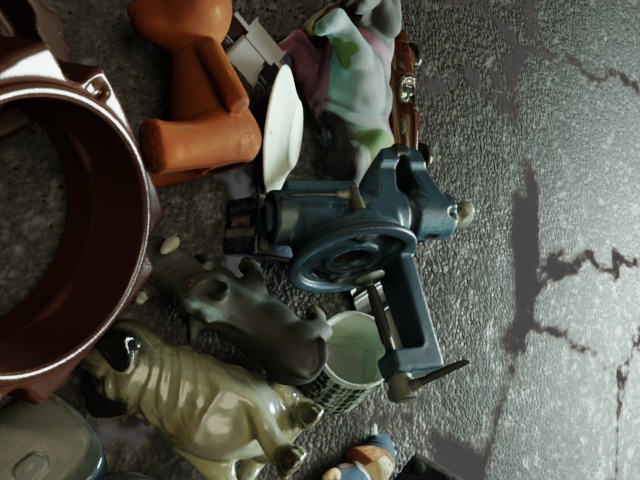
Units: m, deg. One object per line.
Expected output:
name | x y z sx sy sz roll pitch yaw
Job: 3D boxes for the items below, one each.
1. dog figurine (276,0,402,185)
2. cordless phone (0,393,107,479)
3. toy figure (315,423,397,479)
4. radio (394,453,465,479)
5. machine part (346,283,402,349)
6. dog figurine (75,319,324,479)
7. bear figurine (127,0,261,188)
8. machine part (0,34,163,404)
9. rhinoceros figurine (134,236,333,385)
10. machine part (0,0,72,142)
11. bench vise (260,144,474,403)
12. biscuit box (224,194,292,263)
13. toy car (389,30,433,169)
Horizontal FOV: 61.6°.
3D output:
dog figurine | 0.053 -0.163 0.622 0.191 0.109 0.219 -49 120 -35
cordless phone | -0.255 0.135 0.360 0.146 0.089 0.184 -41 96 -34
toy figure | 0.039 0.270 0.601 0.154 0.058 0.064 -26 141 -40
radio | 0.082 0.360 0.593 0.229 0.073 0.130 -35 128 -37
machine part | 0.079 0.110 0.660 0.084 0.039 0.138 -27 102 -43
dog figurine | -0.105 0.132 0.481 0.190 0.172 0.121 43 88 2
bear figurine | -0.123 -0.152 0.464 0.132 0.120 0.195 -19 97 -35
machine part | -0.200 -0.009 0.341 0.201 0.087 0.201 79 30 -42
rhinoceros figurine | -0.080 0.064 0.477 0.190 0.112 0.073 34 105 0
machine part | -0.275 -0.142 0.377 0.179 0.056 0.179 4 84 -41
bench vise | 0.063 0.026 0.496 0.223 0.129 0.241 5 56 -32
biscuit box | -0.001 -0.002 0.586 0.202 0.063 0.059 8 82 -38
toy car | 0.104 -0.173 0.696 0.089 0.053 0.202 -4 87 -44
